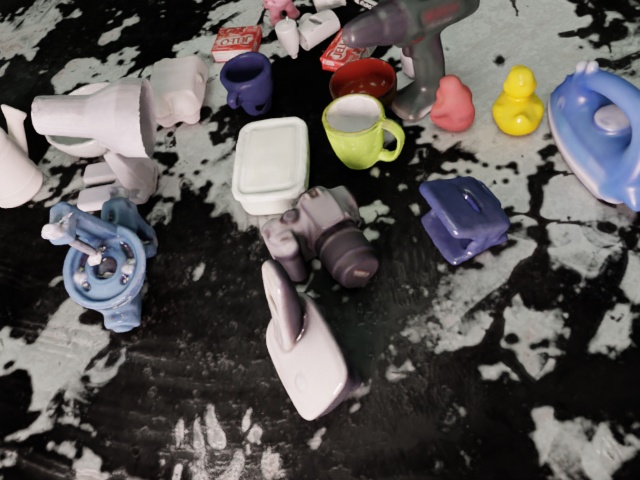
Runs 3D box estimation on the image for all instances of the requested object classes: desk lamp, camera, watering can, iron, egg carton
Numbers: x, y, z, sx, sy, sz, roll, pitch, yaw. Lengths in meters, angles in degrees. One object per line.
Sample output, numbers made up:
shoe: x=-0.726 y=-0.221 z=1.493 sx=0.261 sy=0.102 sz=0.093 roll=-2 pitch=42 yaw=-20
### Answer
desk lamp: x=-0.335 y=-0.152 z=0.907 sx=0.203 sy=0.214 sz=0.118 roll=-9 pitch=55 yaw=8
camera: x=0.007 y=0.003 z=0.790 sx=0.143 sy=0.101 sz=0.136 roll=-30 pitch=55 yaw=-7
watering can: x=-0.573 y=-0.157 z=0.981 sx=0.100 sy=0.194 sz=0.173 roll=1 pitch=57 yaw=15
iron: x=0.397 y=-0.170 z=0.785 sx=0.118 sy=0.142 sz=0.257 roll=-24 pitch=55 yaw=-3
egg carton: x=-0.262 y=-0.279 z=1.064 sx=0.107 sy=0.069 sz=0.150 roll=-7 pitch=56 yaw=9

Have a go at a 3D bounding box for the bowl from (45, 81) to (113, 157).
bowl: x=-0.408 y=-0.208 z=1.048 sx=0.167 sy=0.075 sz=0.167 roll=-6 pitch=56 yaw=10

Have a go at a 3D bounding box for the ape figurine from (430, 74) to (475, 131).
ape figurine: x=0.207 y=-0.221 z=0.897 sx=0.078 sy=0.092 sz=0.076 roll=-26 pitch=55 yaw=-4

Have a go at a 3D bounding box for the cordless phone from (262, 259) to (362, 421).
cordless phone: x=-0.024 y=0.115 z=0.671 sx=0.094 sy=0.185 sz=0.147 roll=-31 pitch=55 yaw=-7

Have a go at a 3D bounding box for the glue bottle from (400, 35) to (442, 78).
glue bottle: x=0.164 y=-0.357 z=0.948 sx=0.078 sy=0.173 sz=0.037 roll=-40 pitch=57 yaw=-13

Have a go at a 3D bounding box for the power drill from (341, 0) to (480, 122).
power drill: x=0.145 y=-0.292 z=0.888 sx=0.230 sy=0.209 sz=0.075 roll=-34 pitch=56 yaw=-10

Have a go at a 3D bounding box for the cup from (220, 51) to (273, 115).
cup: x=-0.122 y=-0.255 z=0.998 sx=0.091 sy=0.095 sz=0.118 roll=9 pitch=59 yaw=19

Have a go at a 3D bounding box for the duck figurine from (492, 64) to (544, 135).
duck figurine: x=0.305 y=-0.221 z=0.876 sx=0.077 sy=0.086 sz=0.104 roll=0 pitch=57 yaw=14

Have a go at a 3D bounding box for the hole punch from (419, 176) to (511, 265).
hole punch: x=0.196 y=-0.040 z=0.779 sx=0.101 sy=0.091 sz=0.108 roll=-26 pitch=55 yaw=-4

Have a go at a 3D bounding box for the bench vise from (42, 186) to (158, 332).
bench vise: x=-0.314 y=0.000 z=0.797 sx=0.121 sy=0.220 sz=0.207 roll=-25 pitch=55 yaw=-3

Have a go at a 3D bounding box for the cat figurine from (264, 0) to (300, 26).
cat figurine: x=-0.086 y=-0.500 z=1.139 sx=0.067 sy=0.118 sz=0.127 roll=-22 pitch=54 yaw=-1
